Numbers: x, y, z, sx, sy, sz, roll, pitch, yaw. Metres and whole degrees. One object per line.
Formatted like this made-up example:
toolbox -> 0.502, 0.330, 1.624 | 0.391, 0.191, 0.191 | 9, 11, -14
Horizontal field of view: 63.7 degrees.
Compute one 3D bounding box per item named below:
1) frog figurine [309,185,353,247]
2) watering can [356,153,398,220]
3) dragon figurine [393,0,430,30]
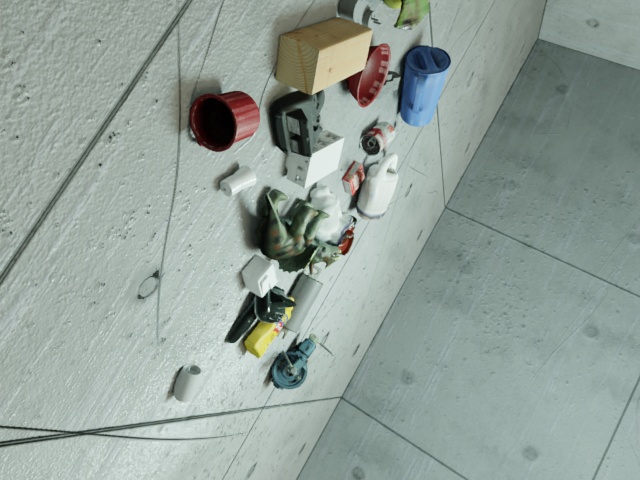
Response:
frog figurine -> 0.004, -0.071, 1.411 | 0.139, 0.123, 0.157 | -47, 120, -16
watering can -> 0.176, -0.161, 1.647 | 0.353, 0.104, 0.220 | -44, 154, -60
dragon figurine -> 0.190, -0.568, 1.090 | 0.415, 0.123, 0.237 | -32, 127, -26
